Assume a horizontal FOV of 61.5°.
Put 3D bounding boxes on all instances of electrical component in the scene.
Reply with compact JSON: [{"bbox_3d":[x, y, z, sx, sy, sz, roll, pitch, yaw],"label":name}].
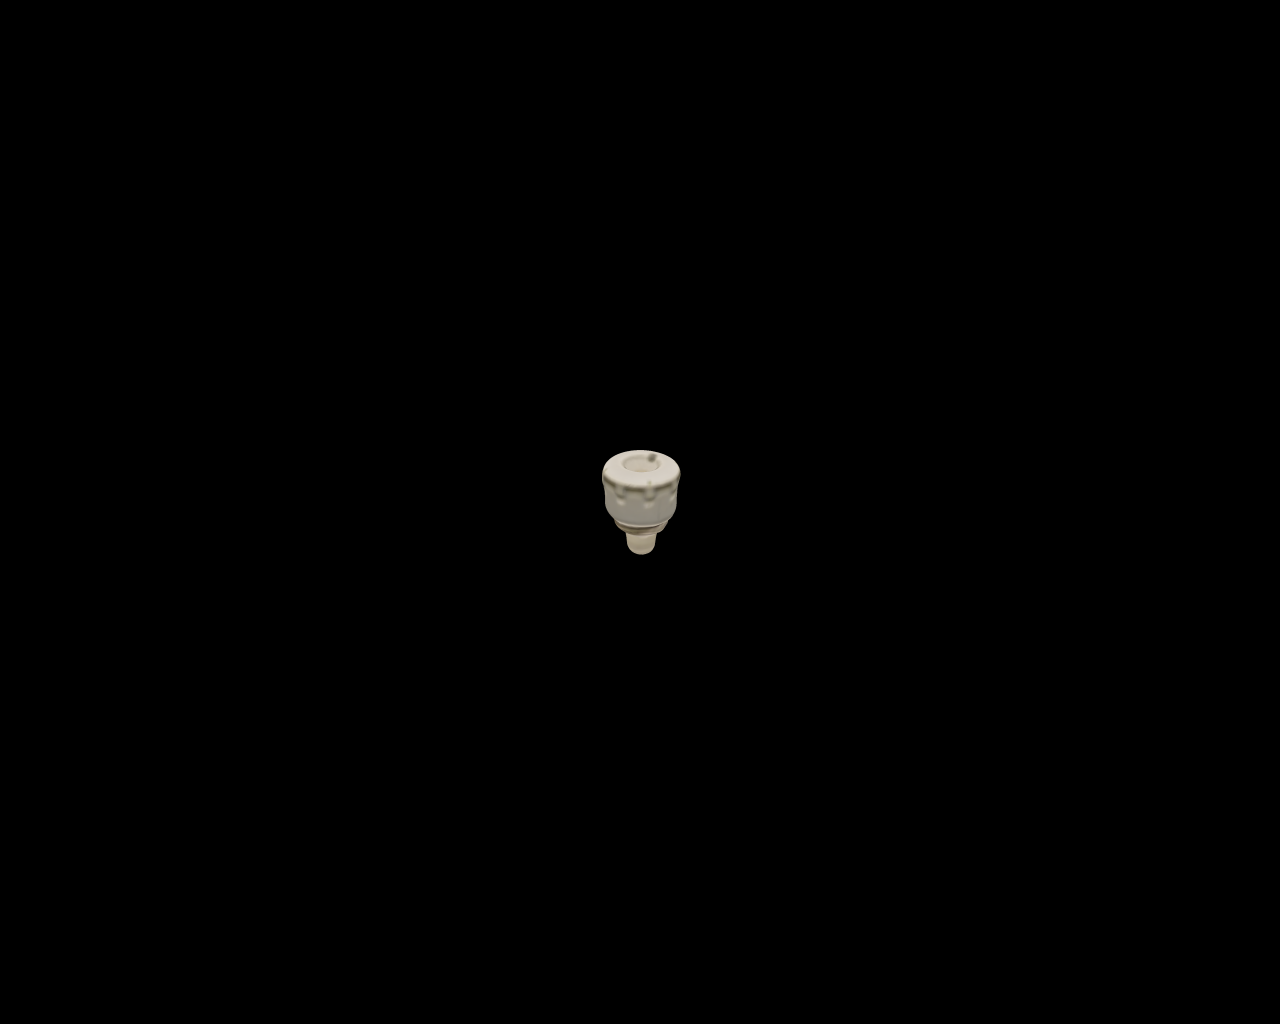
[{"bbox_3d":[0.001,-0.003,0.650,0.048,0.062,0.048,0,29,0],"label":"electrical component"}]
